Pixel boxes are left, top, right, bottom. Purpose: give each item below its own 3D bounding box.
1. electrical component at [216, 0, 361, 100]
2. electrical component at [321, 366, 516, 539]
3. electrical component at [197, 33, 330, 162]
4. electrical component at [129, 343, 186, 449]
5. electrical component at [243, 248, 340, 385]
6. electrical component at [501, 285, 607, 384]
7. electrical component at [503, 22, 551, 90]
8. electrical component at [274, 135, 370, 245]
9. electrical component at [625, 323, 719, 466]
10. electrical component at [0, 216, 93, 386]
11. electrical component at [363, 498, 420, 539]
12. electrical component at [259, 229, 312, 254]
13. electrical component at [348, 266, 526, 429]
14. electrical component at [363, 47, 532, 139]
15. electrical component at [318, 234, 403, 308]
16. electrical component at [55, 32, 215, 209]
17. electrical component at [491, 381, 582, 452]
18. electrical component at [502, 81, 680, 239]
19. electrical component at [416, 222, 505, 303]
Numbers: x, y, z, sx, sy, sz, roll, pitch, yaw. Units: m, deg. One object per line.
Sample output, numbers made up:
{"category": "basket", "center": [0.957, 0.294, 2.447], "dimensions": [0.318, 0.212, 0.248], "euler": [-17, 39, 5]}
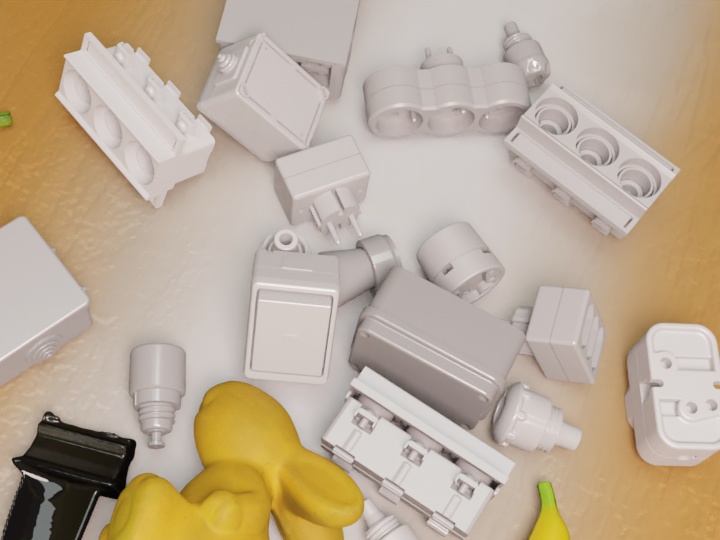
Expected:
{"category": "electrical component", "center": [-0.051, -0.242, 0.922], "dimensions": [0.105, 0.060, 0.186], "euler": [11, 64, -1]}
{"category": "electrical component", "center": [0.037, 0.130, 0.748], "dimensions": [0.121, 0.078, 0.063], "euler": [32, 72, 9]}
{"category": "electrical component", "center": [-0.083, -0.138, 0.851], "dimensions": [0.096, 0.061, 0.061], "euler": [38, 58, -35]}
{"category": "electrical component", "center": [-0.145, 0.088, 0.768], "dimensions": [0.040, 0.040, 0.078], "euler": [-1, 66, -7]}
{"category": "electrical component", "center": [-0.050, 0.041, 0.773], "dimensions": [0.062, 0.096, 0.061], "euler": [6, 27, -5]}
{"category": "electrical component", "center": [0.138, 0.047, 0.809], "dimensions": [0.077, 0.065, 0.047], "euler": [5, 61, 28]}
{"category": "electrical component", "center": [0.140, -0.188, 0.932], "dimensions": [0.035, 0.035, 0.061], "euler": [-13, 65, -12]}
{"category": "electrical component", "center": [-0.023, -0.055, 0.844], "dimensions": [0.066, 0.047, 0.076], "euler": [-20, 69, -15]}
{"category": "electrical component", "center": [0.232, 0.094, 0.795], "dimensions": [0.054, 0.059, 0.095], "euler": [2, 65, -5]}
{"category": "electrical component", "center": [-0.254, 0.024, 0.781], "dimensions": [0.100, 0.048, 0.099], "euler": [-36, 74, -20]}
{"category": "electrical component", "center": [0.020, 0.186, 0.744], "dimensions": [0.035, 0.035, 0.061], "euler": [-31, 69, -19]}
{"category": "electrical component", "center": [-0.057, -0.009, 0.811], "dimensions": [0.048, 0.062, 0.048], "euler": [2, 65, -5]}
{"category": "electrical component", "center": [0.053, 0.058, 0.783], "dimensions": [0.113, 0.078, 0.057], "euler": [28, 62, 7]}
{"category": "electrical component", "center": [0.071, -0.155, 0.899], "dimensions": [0.138, 0.052, 0.073], "euler": [-3, 65, -8]}
{"category": "electrical component", "center": [0.000, 0.000, 0.823], "dimensions": [0.055, 0.045, 0.045], "euler": [-18, 68, -15]}
{"category": "electrical component", "center": [-0.176, -0.121, 0.849], "dimensions": [0.063, 0.078, 0.121], "euler": [-29, 70, -41]}
{"category": "electrical component", "center": [0.130, 0.113, 0.785], "dimensions": [0.062, 0.048, 0.048], "euler": [22, 64, -3]}
{"category": "electrical component", "center": [0.184, -0.085, 0.871], "dimensions": [0.121, 0.063, 0.078], "euler": [39, 67, 11]}
{"category": "electrical component", "center": [0.076, -0.004, 0.828], "dimensions": [0.055, 0.055, 0.047], "euler": [-25, 66, -16]}
